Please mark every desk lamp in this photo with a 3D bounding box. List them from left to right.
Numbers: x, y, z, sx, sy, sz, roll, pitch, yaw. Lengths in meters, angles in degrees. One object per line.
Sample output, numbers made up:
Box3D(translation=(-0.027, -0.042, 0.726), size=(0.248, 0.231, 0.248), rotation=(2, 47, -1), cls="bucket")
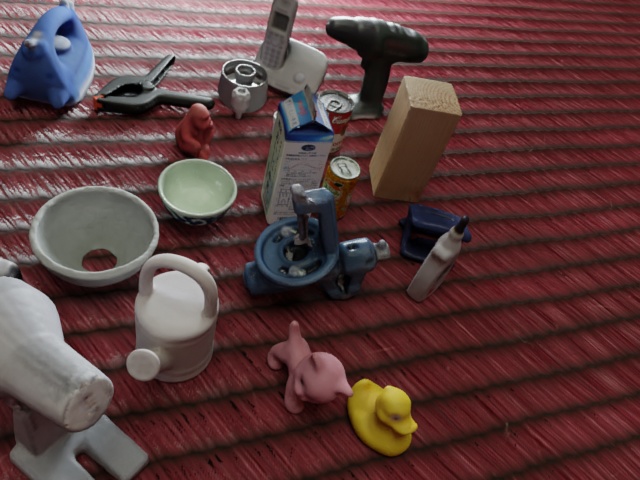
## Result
Box3D(translation=(-0.280, 0.161, 0.592), size=(0.203, 0.213, 0.118), rotation=(34, 50, 13), cls="desk lamp")

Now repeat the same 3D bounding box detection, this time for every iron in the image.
Box3D(translation=(-0.470, -0.352, 1.021), size=(0.119, 0.141, 0.258), rotation=(10, 49, -8), cls="iron")

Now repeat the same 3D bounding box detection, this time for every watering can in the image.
Box3D(translation=(-0.174, 0.093, 0.695), size=(0.101, 0.194, 0.172), rotation=(4, 50, -13), cls="watering can")

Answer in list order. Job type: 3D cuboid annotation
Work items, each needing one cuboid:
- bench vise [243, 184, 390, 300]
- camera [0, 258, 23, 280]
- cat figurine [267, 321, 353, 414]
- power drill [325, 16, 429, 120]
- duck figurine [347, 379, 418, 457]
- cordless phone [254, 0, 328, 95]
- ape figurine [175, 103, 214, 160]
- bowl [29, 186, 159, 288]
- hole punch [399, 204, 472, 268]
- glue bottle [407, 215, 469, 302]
Box3D(translation=(0.002, -0.006, 0.815), size=(0.208, 0.220, 0.121), rotation=(-17, 57, -28), cls="bench vise")
Box3D(translation=(-0.456, 0.072, 0.691), size=(0.143, 0.101, 0.137), rotation=(11, 48, -8), cls="camera")
Box3D(translation=(-0.012, 0.163, 0.735), size=(0.067, 0.118, 0.127), rotation=(-14, 56, -26), cls="cat figurine")
Box3D(translation=(0.097, -0.344, 1.140), size=(0.230, 0.208, 0.075), rotation=(-10, 54, -24), cls="power drill")
Box3D(translation=(0.085, 0.218, 0.739), size=(0.078, 0.086, 0.104), rotation=(-23, 60, -31), cls="duck figurine")
Box3D(translation=(-0.050, -0.390, 1.151), size=(0.147, 0.185, 0.094), rotation=(21, 48, 2), cls="cordless phone")
Box3D(translation=(-0.214, -0.195, 0.998), size=(0.076, 0.092, 0.078), rotation=(35, 50, 14), cls="ape figurine")
Box3D(translation=(-0.313, 0.007, 0.807), size=(0.167, 0.075, 0.167), rotation=(9, 49, -10), cls="bowl")
Box3D(translation=(0.195, -0.021, 0.974), size=(0.108, 0.091, 0.101), rotation=(16, 48, -3), cls="hole punch")
Box3D(translation=(0.189, 0.023, 0.878), size=(0.037, 0.173, 0.078), rotation=(38, 51, 16), cls="glue bottle")
